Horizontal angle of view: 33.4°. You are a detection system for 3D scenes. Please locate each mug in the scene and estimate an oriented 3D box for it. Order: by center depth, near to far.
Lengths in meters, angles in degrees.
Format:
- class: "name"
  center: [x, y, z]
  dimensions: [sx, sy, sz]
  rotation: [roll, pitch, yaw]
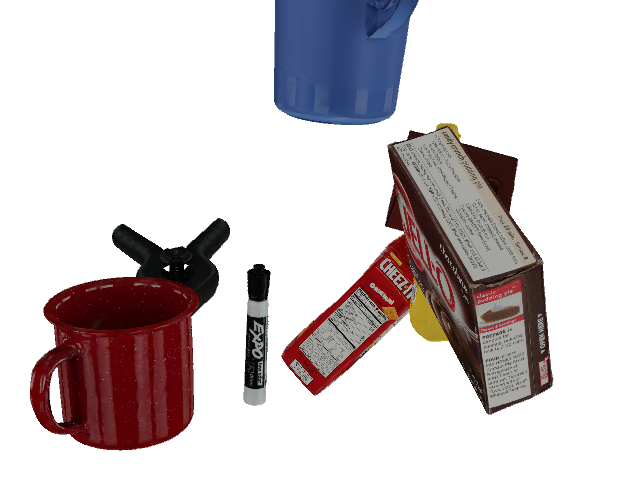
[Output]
- class: "mug"
  center: [-0.127, 0.079, 0.649]
  dimensions: [0.093, 0.081, 0.117]
  rotation: [11, 21, 32]

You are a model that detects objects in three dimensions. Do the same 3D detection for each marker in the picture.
- class: "marker"
  center: [-0.052, 0.077, 0.874]
  dimensions: [0.020, 0.121, 0.020]
  rotation: [3, 19, -1]

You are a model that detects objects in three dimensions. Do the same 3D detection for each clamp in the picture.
- class: "clamp"
  center: [-0.133, 0.022, 1.053]
  dimensions: [0.120, 0.039, 0.172]
  rotation: [-14, 33, -14]

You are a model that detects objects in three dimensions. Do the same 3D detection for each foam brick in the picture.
- class: "foam brick"
  center: [0.089, -0.032, 0.726]
  dimensions: [0.078, 0.053, 0.051]
  rotation: [14, -24, 0]

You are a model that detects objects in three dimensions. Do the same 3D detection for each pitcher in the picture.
- class: "pitcher"
  center: [0.027, -0.222, 0.893]
  dimensions: [0.145, 0.243, 0.149]
  rotation: [8, 18, 11]

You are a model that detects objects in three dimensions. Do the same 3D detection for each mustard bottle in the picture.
- class: "mustard bottle"
  center: [0.112, -0.011, 0.972]
  dimensions: [0.058, 0.192, 0.096]
  rotation: [0, 19, 2]

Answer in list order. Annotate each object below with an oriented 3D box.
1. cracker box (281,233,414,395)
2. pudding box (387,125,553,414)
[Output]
- class: "cracker box"
  center: [0.067, 0.071, 1.265]
  dimensions: [0.214, 0.072, 0.164]
  rotation: [-47, -7, 31]
- class: "pudding box"
  center: [0.071, 0.012, 0.517]
  dimensions: [0.039, 0.090, 0.113]
  rotation: [-21, 42, -5]
